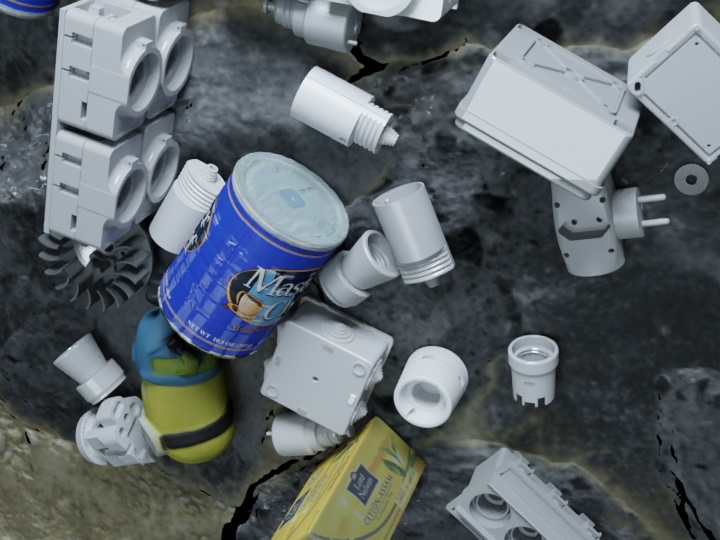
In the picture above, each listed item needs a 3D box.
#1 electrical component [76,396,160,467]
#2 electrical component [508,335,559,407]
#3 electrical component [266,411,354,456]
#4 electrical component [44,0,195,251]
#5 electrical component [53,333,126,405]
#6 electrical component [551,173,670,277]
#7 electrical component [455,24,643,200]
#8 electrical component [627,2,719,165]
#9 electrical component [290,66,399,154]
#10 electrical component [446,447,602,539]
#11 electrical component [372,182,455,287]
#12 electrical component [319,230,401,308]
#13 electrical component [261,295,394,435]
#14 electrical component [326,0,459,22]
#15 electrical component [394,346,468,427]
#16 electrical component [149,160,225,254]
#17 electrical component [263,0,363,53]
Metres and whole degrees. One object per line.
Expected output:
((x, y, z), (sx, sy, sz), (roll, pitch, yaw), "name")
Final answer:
((-0.235, 0.157, 1.037), (0.057, 0.058, 0.078), (-14, 130, 29), "electrical component")
((0.140, 0.082, 0.869), (0.040, 0.040, 0.046), (5, 123, 19), "electrical component")
((-0.043, 0.146, 0.969), (0.078, 0.040, 0.040), (-7, 112, 24), "electrical component")
((-0.189, -0.121, 0.854), (0.060, 0.105, 0.186), (20, 120, 11), "electrical component")
((-0.256, 0.094, 1.023), (0.045, 0.045, 0.055), (-34, 100, 31), "electrical component")
((0.185, -0.040, 0.788), (0.079, 0.043, 0.077), (-6, 113, 23), "electrical component")
((0.132, -0.111, 0.735), (0.109, 0.108, 0.056), (31, 120, 4), "electrical component")
((0.234, -0.123, 0.722), (0.096, 0.061, 0.062), (40, 122, -11), "electrical component")
((-0.007, -0.118, 0.823), (0.081, 0.043, 0.043), (29, 122, 5), "electrical component")
((0.146, 0.215, 0.918), (0.121, 0.063, 0.079), (43, 122, -4), "electrical component")
((0.045, -0.024, 0.850), (0.043, 0.043, 0.081), (-14, 109, 26), "electrical component")
((0.000, 0.000, 0.878), (0.055, 0.045, 0.045), (-36, 99, 31), "electrical component")
((-0.031, 0.084, 0.928), (0.100, 0.048, 0.099), (26, 120, 8), "electrical component")
((-0.020, -0.247, 0.754), (0.186, 0.060, 0.105), (15, 119, 14), "electrical component")
((0.059, 0.099, 0.903), (0.055, 0.047, 0.055), (9, 118, 17), "electrical component")
((-0.141, -0.056, 0.904), (0.043, 0.043, 0.081), (37, 122, 1), "electrical component")
((-0.034, -0.188, 0.800), (0.078, 0.040, 0.040), (17, 120, 13), "electrical component")
